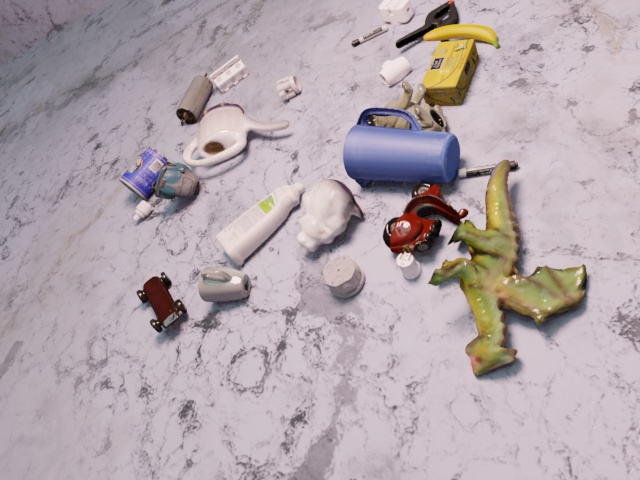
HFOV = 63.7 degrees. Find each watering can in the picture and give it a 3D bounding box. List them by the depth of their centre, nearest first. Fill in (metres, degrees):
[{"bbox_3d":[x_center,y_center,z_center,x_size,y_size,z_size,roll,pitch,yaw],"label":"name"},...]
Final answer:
[{"bbox_3d":[-0.256,-0.329,1.545,0.346,0.102,0.230,-21,47,10],"label":"watering can"}]

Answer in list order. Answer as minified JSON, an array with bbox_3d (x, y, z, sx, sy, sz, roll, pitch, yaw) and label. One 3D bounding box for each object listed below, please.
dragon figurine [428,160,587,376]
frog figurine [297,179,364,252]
[{"bbox_3d":[0.345,0.044,0.917,0.244,0.120,0.415,27,73,24],"label":"dragon figurine"},{"bbox_3d":[0.004,-0.059,1.167,0.161,0.120,0.139,-36,63,-14],"label":"frog figurine"}]
